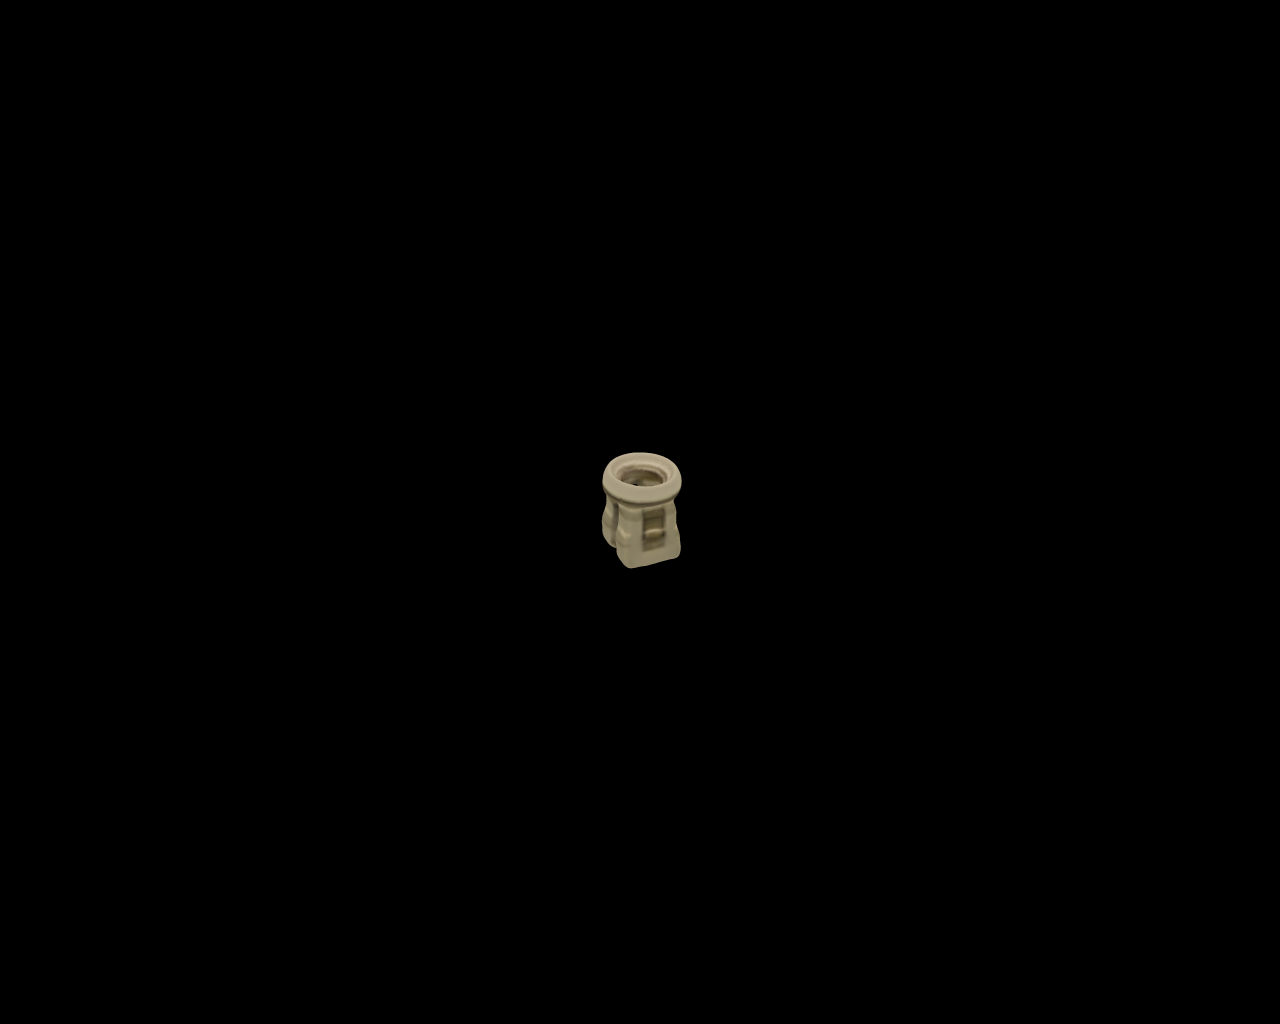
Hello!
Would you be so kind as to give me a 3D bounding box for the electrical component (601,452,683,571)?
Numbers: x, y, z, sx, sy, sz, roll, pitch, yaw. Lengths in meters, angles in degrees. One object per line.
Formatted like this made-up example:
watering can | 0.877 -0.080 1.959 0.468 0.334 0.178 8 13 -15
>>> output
electrical component | 0.001 -0.003 0.650 0.048 0.055 0.066 -12 33 -19
